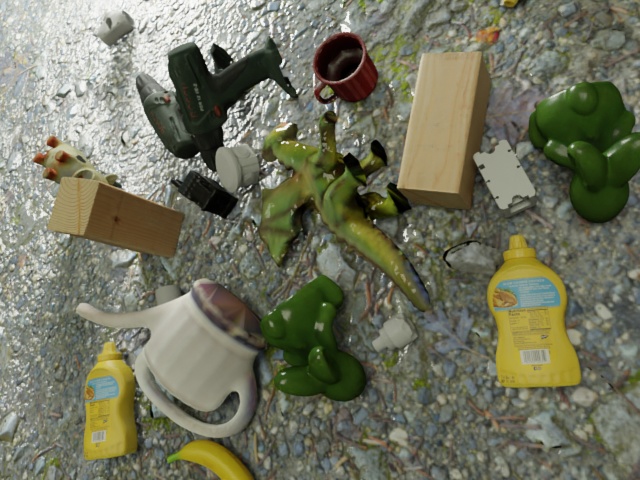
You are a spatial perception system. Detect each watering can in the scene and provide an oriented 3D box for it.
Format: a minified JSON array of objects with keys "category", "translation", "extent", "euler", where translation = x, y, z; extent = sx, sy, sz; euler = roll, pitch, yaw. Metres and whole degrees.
[{"category":"watering can","translation":[-0.227,0.156,0.831],"extent":[0.349,0.104,0.223],"euler":[40,96,10]}]

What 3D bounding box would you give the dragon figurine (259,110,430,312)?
[{"category":"dragon figurine","translation":[0.002,-0.041,0.818],"extent":[0.239,0.122,0.417],"euler":[-34,62,33]}]
